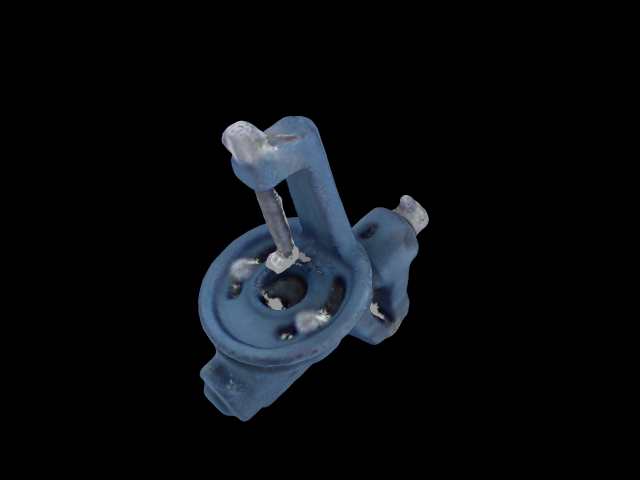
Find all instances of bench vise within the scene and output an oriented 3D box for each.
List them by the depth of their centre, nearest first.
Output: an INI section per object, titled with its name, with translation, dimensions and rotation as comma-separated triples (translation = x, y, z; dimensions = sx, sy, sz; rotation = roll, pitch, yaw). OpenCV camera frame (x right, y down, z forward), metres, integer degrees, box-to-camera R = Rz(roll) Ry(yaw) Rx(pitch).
[bench vise]
translation = -0.007, -0.002, 0.405
dimensions = 0.121, 0.220, 0.208
rotation = 19, 41, 23
